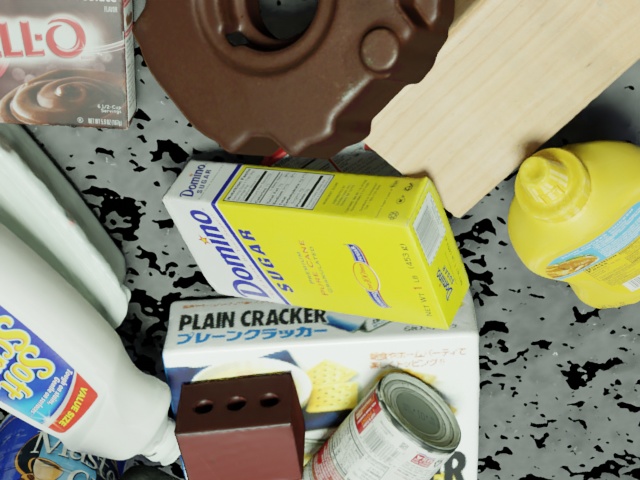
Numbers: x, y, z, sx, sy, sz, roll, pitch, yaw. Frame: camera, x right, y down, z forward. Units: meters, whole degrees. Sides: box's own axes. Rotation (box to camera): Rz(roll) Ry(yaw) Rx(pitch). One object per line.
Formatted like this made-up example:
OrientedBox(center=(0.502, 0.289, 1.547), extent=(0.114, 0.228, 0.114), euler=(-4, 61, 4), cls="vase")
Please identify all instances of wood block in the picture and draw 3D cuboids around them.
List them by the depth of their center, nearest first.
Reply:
OrientedBox(center=(0.117, -0.124, 0.607), extent=(0.090, 0.091, 0.206), euler=(37, 115, -21), cls="wood block")

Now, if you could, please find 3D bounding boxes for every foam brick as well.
OrientedBox(center=(-0.051, 0.127, 0.706), extent=(0.078, 0.053, 0.051), euler=(-7, 120, 3), cls="foam brick")

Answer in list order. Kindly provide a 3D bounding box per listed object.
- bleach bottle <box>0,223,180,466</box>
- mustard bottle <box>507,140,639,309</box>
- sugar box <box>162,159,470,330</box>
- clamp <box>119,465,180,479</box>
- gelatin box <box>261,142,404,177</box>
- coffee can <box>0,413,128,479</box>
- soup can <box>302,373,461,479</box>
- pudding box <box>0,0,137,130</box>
OrientedBox(center=(-0.174, 0.064, 0.666), extent=(0.103, 0.068, 0.250), euler=(-35, 122, 22), cls="bleach bottle")
OrientedBox(center=(0.166, -0.013, 0.643), extent=(0.096, 0.058, 0.191), euler=(-36, 149, 21), cls="mustard bottle")
OrientedBox(center=(-0.004, 0.001, 0.658), extent=(0.176, 0.048, 0.093), euler=(4, 137, 31), cls="sugar box")
OrientedBox(center=(-0.135, 0.208, 0.696), extent=(0.039, 0.171, 0.120), euler=(18, 101, 17), cls="clamp")
OrientedBox(center=(0.017, -0.044, 0.692), extent=(0.073, 0.030, 0.089), euler=(-33, 117, 20), cls="gelatin box")
OrientedBox(center=(-0.201, 0.198, 0.777), extent=(0.103, 0.140, 0.103), euler=(0, 122, 0), cls="coffee can")
OrientedBox(center=(0.037, 0.146, 0.708), extent=(0.068, 0.068, 0.102), euler=(29, 116, -17), cls="soup can")
OrientedBox(center=(-0.168, -0.116, 0.640), extent=(0.113, 0.039, 0.090), euler=(2, 121, -2), cls="pudding box")
